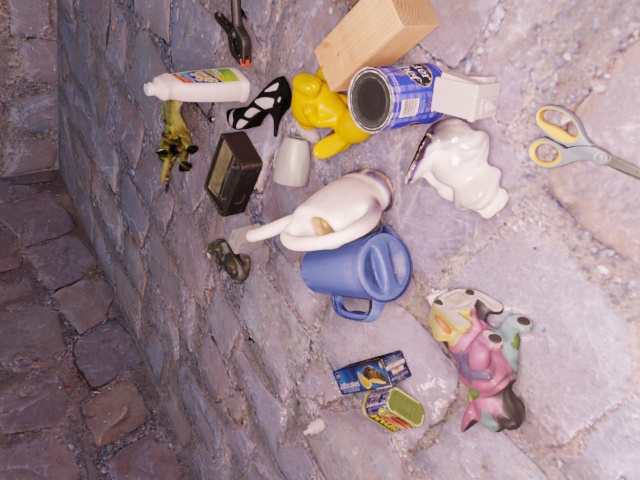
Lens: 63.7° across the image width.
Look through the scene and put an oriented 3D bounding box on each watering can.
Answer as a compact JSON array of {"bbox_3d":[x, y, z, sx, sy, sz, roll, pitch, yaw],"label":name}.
[{"bbox_3d":[0.003,-0.051,1.015,0.347,0.227,0.102,3,124,53],"label":"watering can"}]

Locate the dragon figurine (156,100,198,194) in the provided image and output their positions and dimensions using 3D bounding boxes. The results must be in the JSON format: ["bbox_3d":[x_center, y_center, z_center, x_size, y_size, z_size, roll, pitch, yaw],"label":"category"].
[{"bbox_3d":[-0.487,-0.357,1.694,0.402,0.122,0.248,-48,47,48],"label":"dragon figurine"}]

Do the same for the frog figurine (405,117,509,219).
[{"bbox_3d":[0.228,-0.114,0.809,0.159,0.125,0.134,24,133,4],"label":"frog figurine"}]
